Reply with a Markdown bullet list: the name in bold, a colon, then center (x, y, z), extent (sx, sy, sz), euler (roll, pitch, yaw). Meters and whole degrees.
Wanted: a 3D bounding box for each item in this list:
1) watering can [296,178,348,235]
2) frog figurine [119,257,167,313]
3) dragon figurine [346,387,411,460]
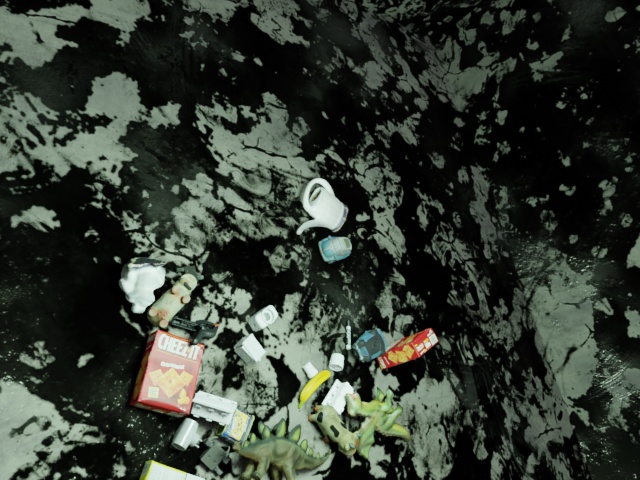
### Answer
- **watering can**: center (0.007, -0.111, 2.199), extent (0.222, 0.356, 0.102), euler (36, -43, -24)
- **frog figurine**: center (-0.544, 0.138, 1.580), extent (0.123, 0.158, 0.138), euler (15, 14, 34)
- **dragon figurine**: center (0.211, 0.707, 1.939), extent (0.246, 0.404, 0.122), euler (-41, 25, -30)
